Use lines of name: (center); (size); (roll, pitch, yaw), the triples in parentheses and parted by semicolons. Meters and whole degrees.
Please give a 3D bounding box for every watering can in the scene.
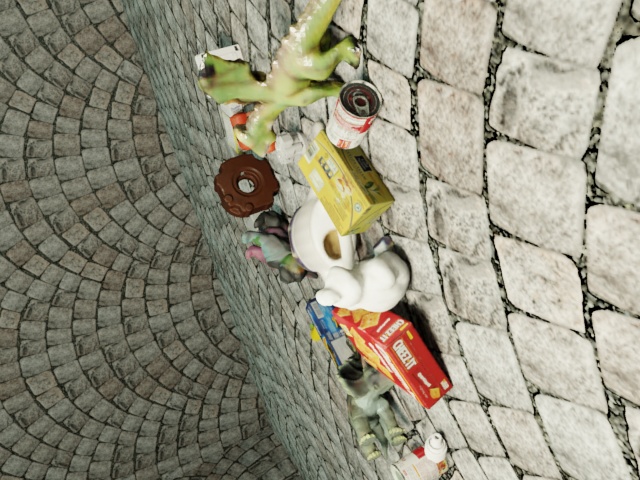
watering can: (0.003, -0.054, 1.072); (0.223, 0.104, 0.349); (160, 100, -68)

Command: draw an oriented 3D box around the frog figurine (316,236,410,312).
frog figurine: (0.078, 0.081, 0.893); (0.135, 0.162, 0.123); (-36, 88, 41)

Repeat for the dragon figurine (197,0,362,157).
dragon figurine: (-0.074, -0.277, 0.824); (0.401, 0.244, 0.124); (101, 147, -60)
